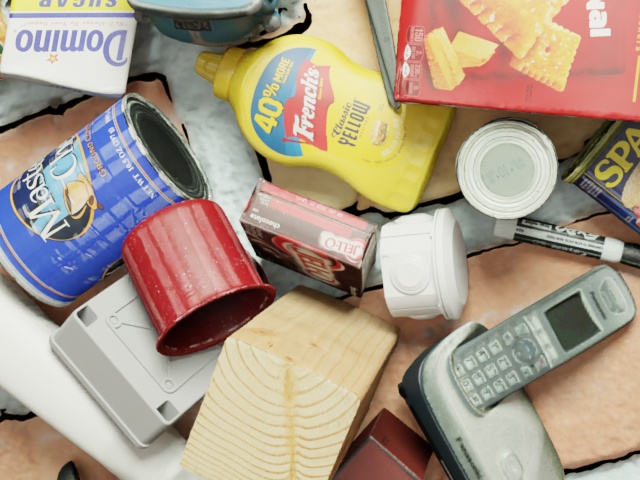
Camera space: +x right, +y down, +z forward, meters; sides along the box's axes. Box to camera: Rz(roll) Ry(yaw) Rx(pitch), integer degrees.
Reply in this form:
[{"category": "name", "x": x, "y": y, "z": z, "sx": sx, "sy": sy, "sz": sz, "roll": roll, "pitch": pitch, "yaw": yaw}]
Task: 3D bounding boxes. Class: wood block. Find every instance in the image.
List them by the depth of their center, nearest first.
[{"category": "wood block", "x": -0.011, "y": 0.102, "z": 0.735, "sx": 0.090, "sy": 0.206, "sz": 0.091, "roll": 23, "pitch": 100, "yaw": 7}]

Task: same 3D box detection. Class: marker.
[{"category": "marker", "x": 0.187, "y": 0.001, "z": 0.778, "sx": 0.121, "sy": 0.020, "sz": 0.020, "roll": 13, "pitch": 99, "yaw": 10}]

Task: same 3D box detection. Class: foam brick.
[{"category": "foam brick", "x": 0.046, "y": 0.169, "z": 0.798, "sx": 0.053, "sy": 0.078, "sz": 0.051, "roll": 41, "pitch": 103, "yaw": 6}]

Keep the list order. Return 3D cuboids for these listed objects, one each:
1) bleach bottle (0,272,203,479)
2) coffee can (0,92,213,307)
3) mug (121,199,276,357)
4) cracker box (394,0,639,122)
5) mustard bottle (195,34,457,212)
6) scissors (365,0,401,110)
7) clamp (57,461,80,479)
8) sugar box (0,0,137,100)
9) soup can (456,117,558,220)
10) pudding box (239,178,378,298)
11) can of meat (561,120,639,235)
[{"category": "bleach bottle", "x": -0.181, "y": 0.127, "z": 0.825, "sx": 0.251, "sy": 0.102, "sz": 0.068, "roll": 40, "pitch": 86, "yaw": 4}, {"category": "coffee can", "x": -0.167, "y": -0.029, "z": 0.803, "sx": 0.140, "sy": 0.102, "sz": 0.103, "roll": -34, "pitch": 89, "yaw": 13}, {"category": "mug", "x": -0.083, "y": 0.024, "z": 0.770, "sx": 0.093, "sy": 0.117, "sz": 0.081, "roll": -43, "pitch": 66, "yaw": 33}, {"category": "cracker box", "x": 0.159, "y": -0.160, "z": 0.679, "sx": 0.214, "sy": 0.072, "sz": 0.164, "roll": 7, "pitch": 99, "yaw": 13}, {"category": "mustard bottle", "x": -0.003, "y": -0.097, "z": 0.785, "sx": 0.192, "sy": 0.058, "sz": 0.096, "roll": 23, "pitch": 99, "yaw": 8}, {"category": "scissors", "x": 0.019, "y": -0.192, "z": 0.769, "sx": 0.096, "sy": 0.016, "sz": 0.202, "roll": 2, "pitch": 83, "yaw": 19}, {"category": "clamp", "x": -0.167, "y": 0.281, "z": 0.832, "sx": 0.165, "sy": 0.036, "sz": 0.210, "roll": 18, "pitch": 67, "yaw": 14}, {"category": "sugar box", "x": -0.176, "y": -0.199, "z": 0.788, "sx": 0.093, "sy": 0.048, "sz": 0.176, "roll": 9, "pitch": 90, "yaw": -16}, {"category": "soup can", "x": 0.130, "y": -0.051, "z": 0.741, "sx": 0.068, "sy": 0.102, "sz": 0.068, "roll": 1, "pitch": 97, "yaw": 11}, {"category": "pudding box", "x": -0.005, "y": 0.001, "z": 0.768, "sx": 0.090, "sy": 0.113, "sz": 0.039, "roll": 23, "pitch": 81, "yaw": 8}, {"category": "can of meat", "x": 0.234, "y": -0.056, "z": 0.743, "sx": 0.084, "sy": 0.057, "sz": 0.102, "roll": 38, "pitch": 102, "yaw": 2}]
